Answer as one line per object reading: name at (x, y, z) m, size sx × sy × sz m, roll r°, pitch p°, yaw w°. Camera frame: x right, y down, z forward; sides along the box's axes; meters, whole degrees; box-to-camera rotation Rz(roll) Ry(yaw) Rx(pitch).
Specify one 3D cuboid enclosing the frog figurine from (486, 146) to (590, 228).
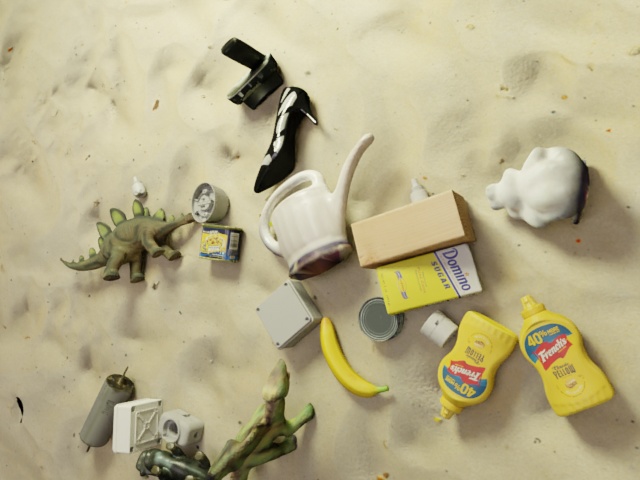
frog figurine at (0.365, -0.090, 0.876) m, size 0.159 × 0.124 × 0.136 m, roll 5°, pitch 104°, yaw 19°

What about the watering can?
watering can at (0.003, -0.054, 1.070) m, size 0.343 × 0.104 × 0.228 m, roll -32°, pitch 68°, yaw 31°

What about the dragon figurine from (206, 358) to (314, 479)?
dragon figurine at (-0.149, 0.413, 1.011) m, size 0.123 × 0.241 × 0.409 m, roll 31°, pitch 96°, yaw 24°
